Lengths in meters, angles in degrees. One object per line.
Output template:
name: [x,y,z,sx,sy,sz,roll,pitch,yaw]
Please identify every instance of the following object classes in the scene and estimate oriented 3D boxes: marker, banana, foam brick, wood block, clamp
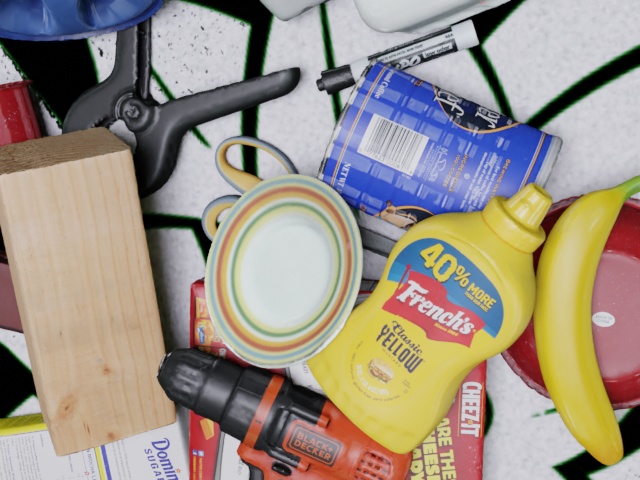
marker: [0.055,-0.131,0.774,0.121,0.020,0.020,-18,93,11]
banana: [0.176,0.052,0.708,0.070,0.037,0.198,6,98,10]
foam brick: [-0.249,0.037,0.831,0.078,0.053,0.051,11,98,7]
wood block: [-0.169,0.034,0.760,0.090,0.091,0.206,-14,110,-19]
clamp: [-0.123,-0.094,0.799,0.164,0.036,0.210,34,102,11]

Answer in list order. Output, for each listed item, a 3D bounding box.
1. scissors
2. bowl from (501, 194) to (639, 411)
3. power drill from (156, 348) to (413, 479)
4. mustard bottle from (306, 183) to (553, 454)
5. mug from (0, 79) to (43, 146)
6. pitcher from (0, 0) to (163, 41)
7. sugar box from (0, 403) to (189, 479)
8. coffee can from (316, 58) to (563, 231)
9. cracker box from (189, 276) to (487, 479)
scissors: [-0.005,0.001,0.802,0.202,0.016,0.096,38,103,4]
bowl: [0.199,0.049,0.752,0.162,0.055,0.162,1,97,10]
power drill: [-0.051,0.183,0.736,0.184,0.057,0.188,24,101,4]
mustard bottle: [0.080,0.041,0.678,0.096,0.058,0.192,44,113,16]
mug: [-0.256,-0.066,0.791,0.093,0.117,0.081,-8,101,38]
pitcher: [-0.197,-0.266,0.743,0.149,0.145,0.243,-11,83,12]
sugar box: [-0.183,0.179,0.840,0.176,0.048,0.093,-9,97,7]
coffee can: [0.081,-0.051,0.736,0.140,0.102,0.103,25,100,6]
cracker box: [0.014,0.111,0.784,0.214,0.072,0.164,2,98,9]
